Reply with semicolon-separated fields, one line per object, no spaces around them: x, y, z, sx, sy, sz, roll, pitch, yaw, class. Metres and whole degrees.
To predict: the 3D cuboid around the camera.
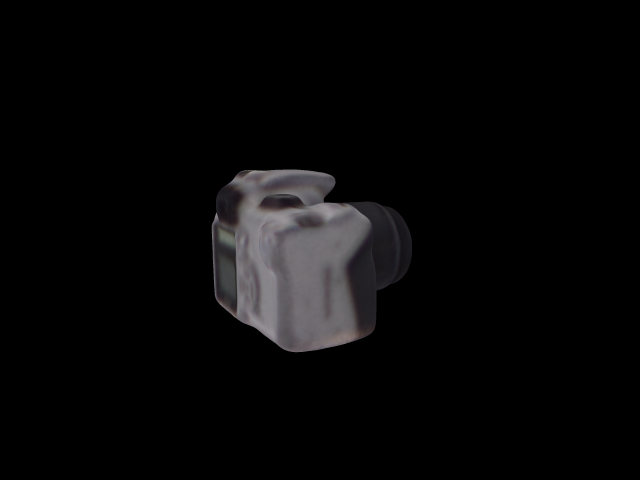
0.004;0.001;0.400;0.137;0.101;0.142;-5;11;-28;camera
